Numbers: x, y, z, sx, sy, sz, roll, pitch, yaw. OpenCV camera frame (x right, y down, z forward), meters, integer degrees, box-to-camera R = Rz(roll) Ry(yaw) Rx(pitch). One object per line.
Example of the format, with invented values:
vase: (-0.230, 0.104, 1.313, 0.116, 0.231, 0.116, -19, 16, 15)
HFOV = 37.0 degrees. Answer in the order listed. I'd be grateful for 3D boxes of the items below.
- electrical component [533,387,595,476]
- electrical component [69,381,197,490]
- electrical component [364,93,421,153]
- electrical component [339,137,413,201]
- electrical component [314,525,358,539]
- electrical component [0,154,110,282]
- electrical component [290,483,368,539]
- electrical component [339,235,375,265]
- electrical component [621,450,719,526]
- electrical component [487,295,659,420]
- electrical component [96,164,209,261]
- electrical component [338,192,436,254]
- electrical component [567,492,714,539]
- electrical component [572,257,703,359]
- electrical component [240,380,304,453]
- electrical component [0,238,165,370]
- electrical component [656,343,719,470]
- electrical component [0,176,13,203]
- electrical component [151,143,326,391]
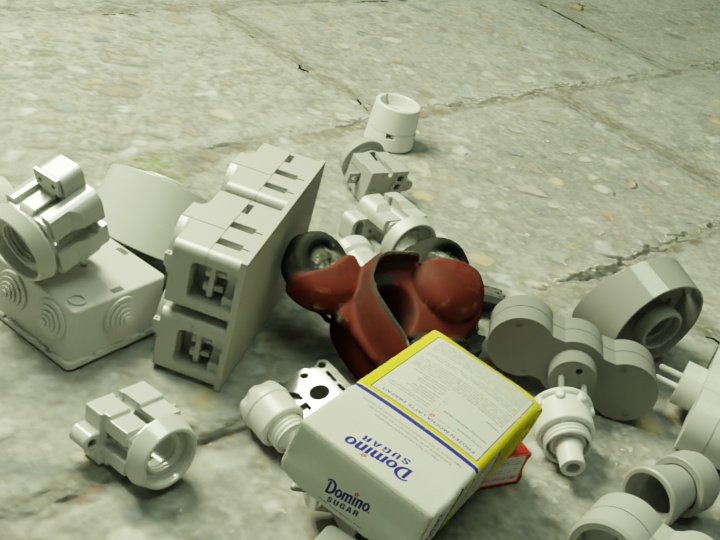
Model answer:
electrical component: (0.147, 0.118, 0.767, 0.048, 0.048, 0.062, 11, 37, -10)
electrical component: (-0.133, 0.102, 0.655, 0.055, 0.048, 0.066, 28, 31, 33)
electrical component: (0.036, -0.160, 1.165, 0.055, 0.047, 0.055, 12, 31, -7)
electrical component: (0.011, -0.097, 1.053, 0.066, 0.048, 0.055, -7, 45, -35)
electrical component: (-0.006, 0.194, 0.560, 0.100, 0.048, 0.100, 27, 32, 18)
electrical component: (-0.208, -0.029, 0.712, 0.058, 0.078, 0.057, 30, 52, 25)
electrical component: (-0.009, 0.131, 0.661, 0.079, 0.043, 0.077, 14, 28, -26)
electrical component: (0.000, 0.000, 0.894, 0.040, 0.040, 0.046, -6, 43, -33)
electrical component: (0.215, 0.151, 0.743, 0.055, 0.045, 0.045, -10, 39, -38)
electrical component: (0.162, 0.076, 0.821, 0.138, 0.052, 0.073, 24, 29, -3)
electrical component: (-0.163, -0.041, 0.846, 0.099, 0.064, 0.099, 21, -7, 3)
electrical component: (0.030, -0.031, 0.940, 0.078, 0.058, 0.057, -9, 36, -37)
electrical component: (0.205, 0.187, 0.670, 0.138, 0.052, 0.074, 32, 34, 25)
electrical component: (0.234, 0.032, 0.901, 0.099, 0.099, 0.064, -4, 42, -31)
electrical component: (-0.051, 0.102, 0.704, 0.035, 0.035, 0.061, -12, 43, -39)
electrical component: (-0.198, 0.015, 0.761, 0.100, 0.048, 0.100, 32, 34, 25)
electrical component: (0.270, 0.096, 0.852, 0.074, 0.052, 0.138, 26, 32, 16)
electrical component: (-0.291, -0.044, 0.811, 0.055, 0.055, 0.047, 36, 32, 30)
electrical component: (-0.090, -0.011, 0.801, 0.060, 0.105, 0.186, 19, 30, 5)
